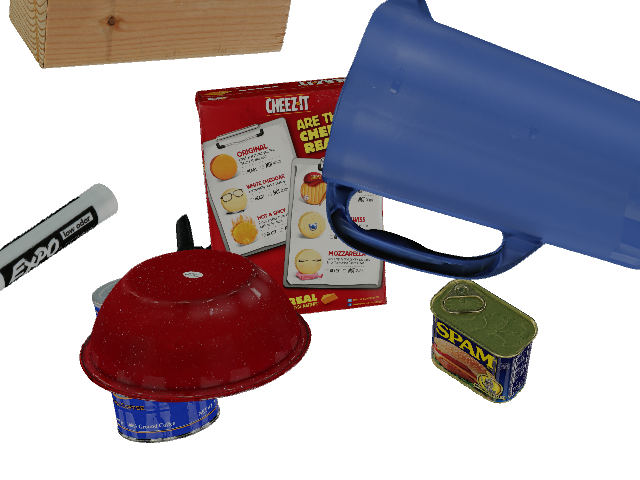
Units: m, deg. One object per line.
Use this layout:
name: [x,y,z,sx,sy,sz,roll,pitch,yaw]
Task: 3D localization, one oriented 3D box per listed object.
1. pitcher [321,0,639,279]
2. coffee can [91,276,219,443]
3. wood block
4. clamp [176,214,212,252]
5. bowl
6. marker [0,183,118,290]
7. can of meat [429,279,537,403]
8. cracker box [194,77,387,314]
pitcher: [0.126,-0.057,0.742,0.243,0.145,0.149,20,-42,5]
coffee can: [-0.158,0.110,1.036,0.103,0.140,0.103,-7,15,2]
wood block: [-0.133,-0.203,0.855,0.205,0.091,0.090,-10,42,-30]
clamp: [-0.134,0.022,1.243,0.120,0.039,0.171,-8,37,21]
bowl: [-0.088,0.048,0.737,0.162,0.055,0.162,-2,22,1]
marker: [-0.151,0.008,0.540,0.020,0.020,0.120,0,30,43]
can of meat: [0.154,0.099,1.028,0.102,0.084,0.057,33,57,30]
cracker box: [-0.026,-0.039,1.001,0.164,0.214,0.072,-6,19,-7]
